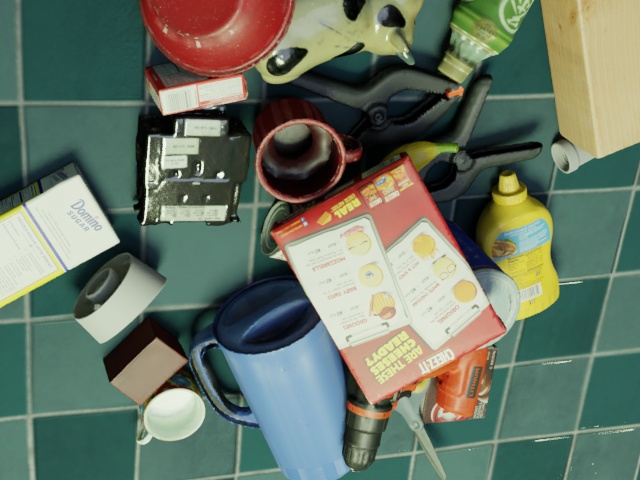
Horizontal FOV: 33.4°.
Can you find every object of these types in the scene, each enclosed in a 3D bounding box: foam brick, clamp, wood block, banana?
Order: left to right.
[{"bbox_3d":[-0.199,0.137,1.211,0.078,0.051,0.053,-43,121,4],"label":"foam brick"},{"bbox_3d":[0.052,-0.146,1.165,0.210,0.036,0.164,-23,122,-3],"label":"clamp"},{"bbox_3d":[0.083,-0.045,1.204,0.069,0.037,0.198,29,132,1],"label":"banana"},{"bbox_3d":[0.171,-0.094,1.231,0.120,0.039,0.171,40,103,-15],"label":"clamp"},{"bbox_3d":[0.315,-0.210,1.197,0.090,0.090,0.206,-22,121,-9],"label":"wood block"}]

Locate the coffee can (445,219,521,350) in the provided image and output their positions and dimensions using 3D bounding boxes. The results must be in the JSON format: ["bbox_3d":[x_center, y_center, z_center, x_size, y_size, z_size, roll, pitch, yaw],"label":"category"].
[{"bbox_3d":[0.155,0.049,1.242,0.102,0.140,0.103,-8,118,-16],"label":"coffee can"}]

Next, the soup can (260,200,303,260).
[{"bbox_3d":[-0.008,0.001,1.201,0.102,0.068,0.068,20,108,-26],"label":"soup can"}]

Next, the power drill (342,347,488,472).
[{"bbox_3d":[0.110,0.178,1.257,0.187,0.057,0.184,1,107,-43],"label":"power drill"}]

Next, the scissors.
[{"bbox_3d":[0.132,0.217,1.353,0.096,0.016,0.201,-36,106,23],"label":"scissors"}]

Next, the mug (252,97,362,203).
[{"bbox_3d":[-0.014,-0.098,1.107,0.117,0.081,0.093,-2,119,-10],"label":"mug"}]

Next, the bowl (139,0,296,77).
[{"bbox_3d":[-0.106,-0.235,1.001,0.162,0.055,0.162,2,99,15],"label":"bowl"}]

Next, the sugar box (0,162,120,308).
[{"bbox_3d":[-0.308,0.002,1.106,0.176,0.048,0.093,-30,122,-8],"label":"sugar box"}]

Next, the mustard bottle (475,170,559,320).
[{"bbox_3d":[0.237,0.003,1.296,0.096,0.058,0.191,-19,121,-11],"label":"mustard bottle"}]

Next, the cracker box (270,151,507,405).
[{"bbox_3d":[0.071,0.038,1.120,0.164,0.072,0.213,-29,98,7],"label":"cracker box"}]

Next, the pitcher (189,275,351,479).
[{"bbox_3d":[-0.039,0.173,1.251,0.144,0.149,0.243,-43,132,-33],"label":"pitcher"}]

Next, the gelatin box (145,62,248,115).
[{"bbox_3d":[-0.125,-0.158,1.073,0.089,0.073,0.030,-14,121,-14],"label":"gelatin box"}]

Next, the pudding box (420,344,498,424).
[{"bbox_3d":[0.173,0.180,1.376,0.090,0.039,0.113,-3,116,-17],"label":"pudding box"}]
